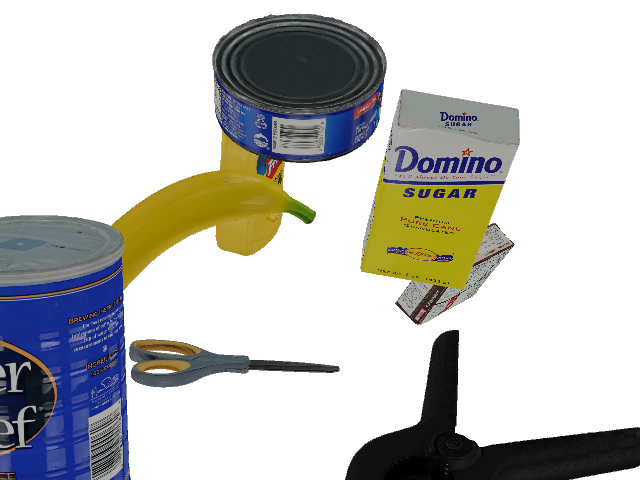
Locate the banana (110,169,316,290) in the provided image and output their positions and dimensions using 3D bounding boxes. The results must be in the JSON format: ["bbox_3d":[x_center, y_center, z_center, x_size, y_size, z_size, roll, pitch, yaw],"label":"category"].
[{"bbox_3d":[-0.105,0.000,0.745,0.198,0.069,0.037,-25,13,8],"label":"banana"}]

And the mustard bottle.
[{"bbox_3d":[-0.061,-0.085,0.987,0.058,0.192,0.096,17,40,12],"label":"mustard bottle"}]

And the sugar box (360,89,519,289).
[{"bbox_3d":[0.091,-0.035,0.849,0.093,0.048,0.176,9,-38,-1],"label":"sugar box"}]

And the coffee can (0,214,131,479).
[{"bbox_3d":[-0.151,0.067,0.551,0.103,0.140,0.103,1,16,0],"label":"coffee can"}]

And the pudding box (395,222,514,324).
[{"bbox_3d":[0.143,0.035,1.134,0.113,0.039,0.090,-24,-26,-44],"label":"pudding box"}]

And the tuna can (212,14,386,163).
[{"bbox_3d":[-0.011,-0.077,0.533,0.086,0.034,0.086,2,43,-2],"label":"tuna can"}]

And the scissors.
[{"bbox_3d":[-0.089,0.122,1.001,0.202,0.016,0.096,8,17,10],"label":"scissors"}]

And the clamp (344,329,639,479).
[{"bbox_3d":[0.078,0.132,0.663,0.209,0.036,0.165,-25,38,-31],"label":"clamp"}]
